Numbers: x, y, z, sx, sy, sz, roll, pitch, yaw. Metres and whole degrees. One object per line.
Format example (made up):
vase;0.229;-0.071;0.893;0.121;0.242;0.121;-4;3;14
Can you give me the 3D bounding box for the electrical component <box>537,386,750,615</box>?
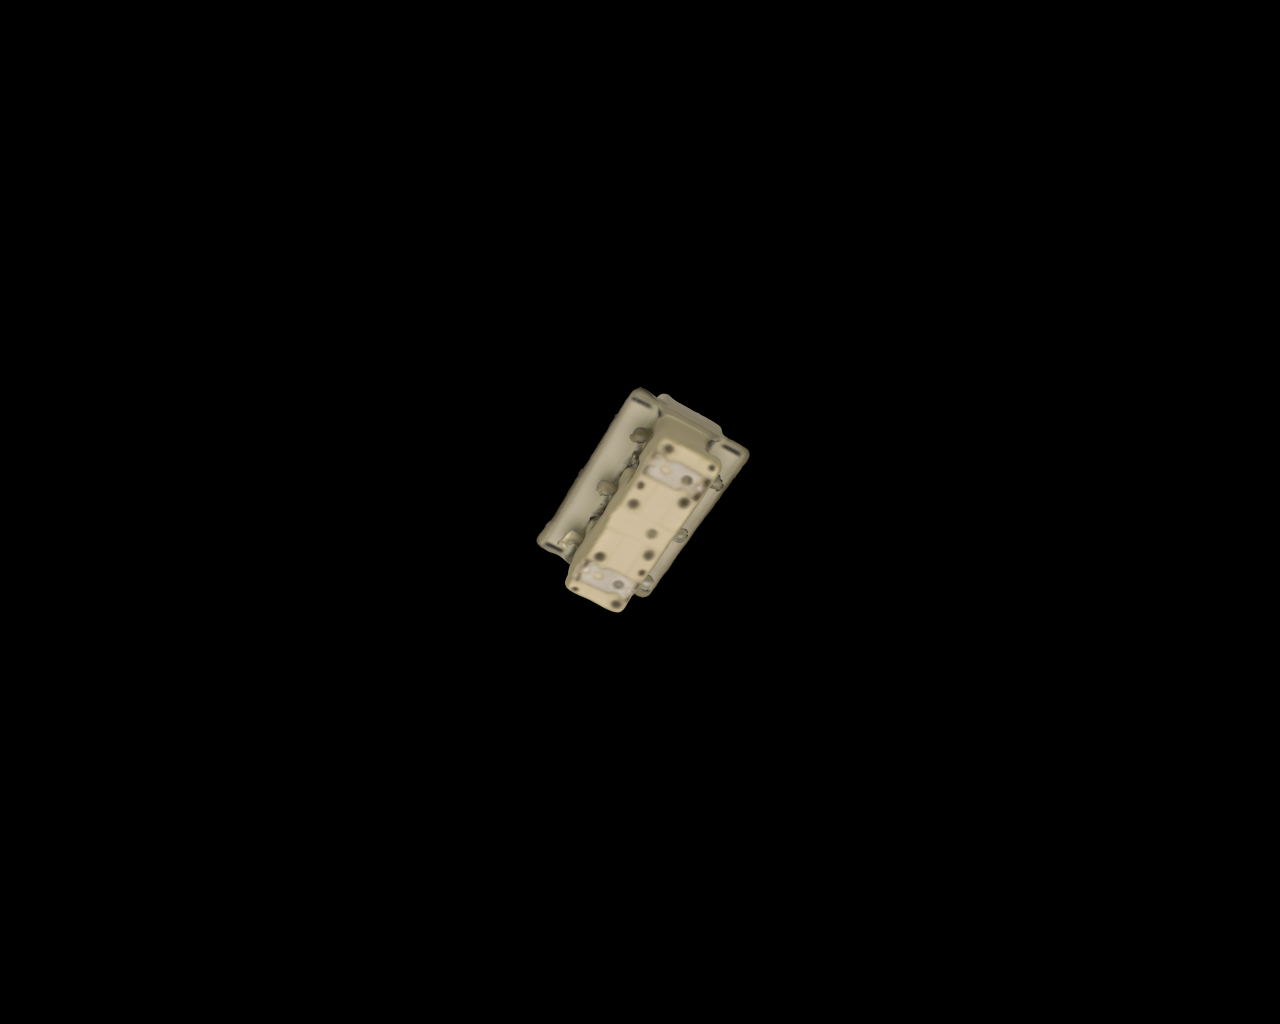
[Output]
electrical component;0.001;-0.003;0.650;0.079;0.121;0.063;29;24;-14
